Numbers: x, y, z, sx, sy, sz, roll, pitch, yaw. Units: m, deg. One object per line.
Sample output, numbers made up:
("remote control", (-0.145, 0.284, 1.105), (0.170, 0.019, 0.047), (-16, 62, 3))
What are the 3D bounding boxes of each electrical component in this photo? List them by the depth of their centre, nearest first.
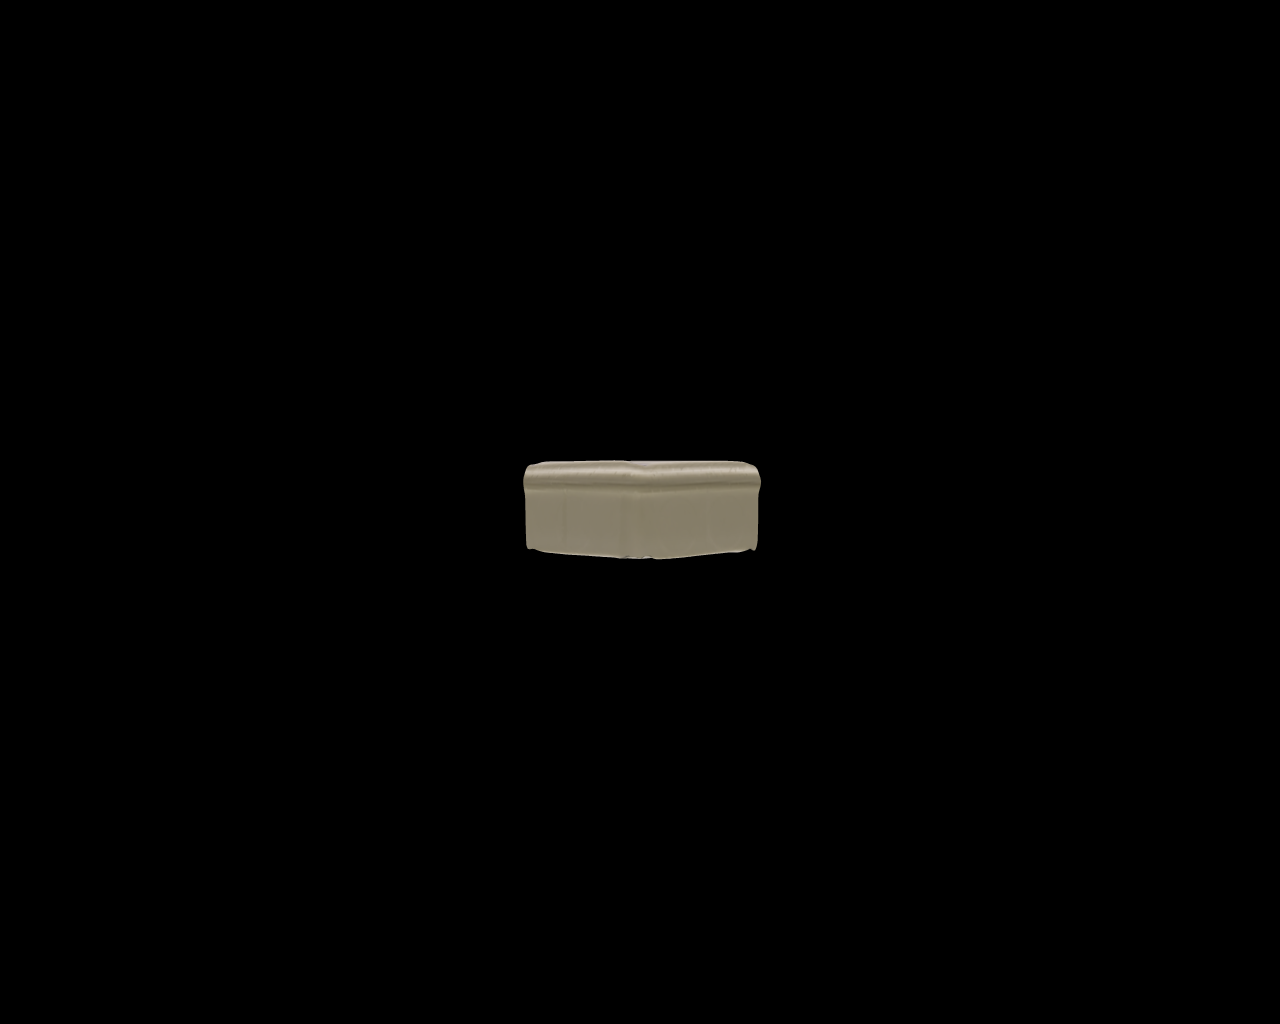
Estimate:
("electrical component", (0.001, -0.003, 0.650), (0.109, 0.056, 0.108), (-2, 3, -43))
